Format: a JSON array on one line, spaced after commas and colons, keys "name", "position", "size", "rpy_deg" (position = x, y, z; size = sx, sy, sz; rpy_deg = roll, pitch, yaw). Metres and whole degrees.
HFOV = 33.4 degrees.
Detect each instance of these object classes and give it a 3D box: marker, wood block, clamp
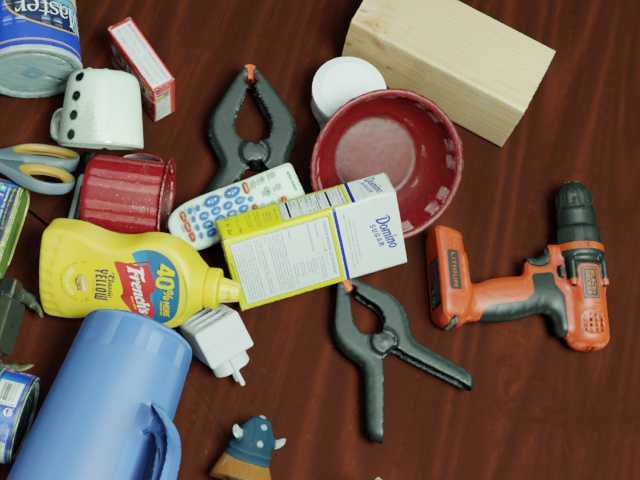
[{"name": "marker", "position": [-0.246, -0.036, 1.094], "size": [0.020, 0.020, 0.121], "rpy_deg": [10, 70, -4]}, {"name": "wood block", "position": [0.136, -0.200, 1.167], "size": [0.206, 0.090, 0.090], "rpy_deg": [28, 69, 3]}, {"name": "clamp", "position": [0.058, 0.116, 1.071], "size": [0.120, 0.039, 0.171], "rpy_deg": [-35, 72, -23]}, {"name": "clamp", "position": [-0.060, -0.083, 1.127], "size": [0.164, 0.036, 0.210], "rpy_deg": [5, 74, -7]}]

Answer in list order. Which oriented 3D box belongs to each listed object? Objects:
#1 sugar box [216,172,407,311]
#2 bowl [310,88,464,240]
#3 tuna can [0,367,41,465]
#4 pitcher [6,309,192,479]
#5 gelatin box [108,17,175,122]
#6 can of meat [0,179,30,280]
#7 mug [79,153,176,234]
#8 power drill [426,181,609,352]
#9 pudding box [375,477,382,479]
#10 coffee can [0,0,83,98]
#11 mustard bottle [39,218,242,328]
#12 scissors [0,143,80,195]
[{"name": "sugar box", "position": [-0.007, 0.001, 1.060], "size": [0.176, 0.093, 0.048], "rpy_deg": [-17, 38, -6]}, {"name": "bowl", "position": [0.064, -0.081, 1.110], "size": [0.162, 0.055, 0.162], "rpy_deg": [-3, 106, -11]}, {"name": "tuna can", "position": [-0.287, 0.163, 0.983], "size": [0.033, 0.086, 0.086], "rpy_deg": [15, 69, -3]}, {"name": "pitcher", "position": [-0.195, 0.190, 0.959], "size": [0.149, 0.145, 0.242], "rpy_deg": [19, 66, -2]}, {"name": "gelatin box", "position": [-0.188, -0.179, 1.124], "size": [0.030, 0.073, 0.089], "rpy_deg": [-33, 78, -17]}, {"name": "can of meat", "position": [-0.342, -0.017, 1.055], "size": [0.084, 0.057, 0.102], "rpy_deg": [14, 69, -4]}, {"name": "mug", "position": [-0.191, -0.049, 1.076], "size": [0.081, 0.093, 0.117], "rpy_deg": [7, 45, 0]}, {"name": "power drill", "position": [0.207, 0.024, 1.113], "size": [0.187, 0.057, 0.184], "rpy_deg": [1, 70, -7]}, {"name": "pudding box", "position": [0.082, 0.271, 0.990], "size": [0.113, 0.090, 0.039], "rpy_deg": [34, 70, 6]}, {"name": "coffee can", "position": [-0.304, -0.234, 1.113], "size": [0.102, 0.103, 0.140], "rpy_deg": [-6, 71, -10]}, {"name": "mustard bottle", "position": [-0.171, 0.038, 1.032], "size": [0.191, 0.058, 0.096], "rpy_deg": [8, 113, 2]}, {"name": "scissors", "position": [-0.329, -0.073, 1.048], "size": [0.201, 0.016, 0.096], "rpy_deg": [-3, 33, -33]}]
